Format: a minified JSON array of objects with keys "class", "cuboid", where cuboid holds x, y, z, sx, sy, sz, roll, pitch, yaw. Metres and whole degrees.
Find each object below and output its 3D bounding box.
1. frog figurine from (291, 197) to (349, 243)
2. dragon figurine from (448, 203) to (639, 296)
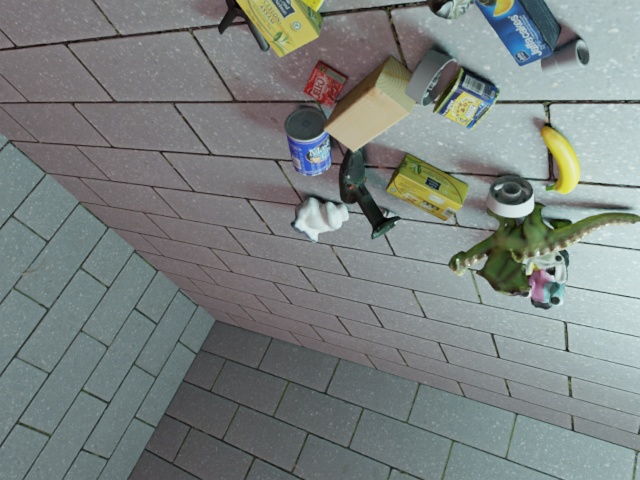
[{"class":"frog figurine","cuboid":[0.005,-0.079,1.567,0.158,0.125,0.136,-34,113,20]},{"class":"dragon figurine","cuboid":[0.462,0.031,1.142,0.409,0.247,0.120,-3,137,49]}]
